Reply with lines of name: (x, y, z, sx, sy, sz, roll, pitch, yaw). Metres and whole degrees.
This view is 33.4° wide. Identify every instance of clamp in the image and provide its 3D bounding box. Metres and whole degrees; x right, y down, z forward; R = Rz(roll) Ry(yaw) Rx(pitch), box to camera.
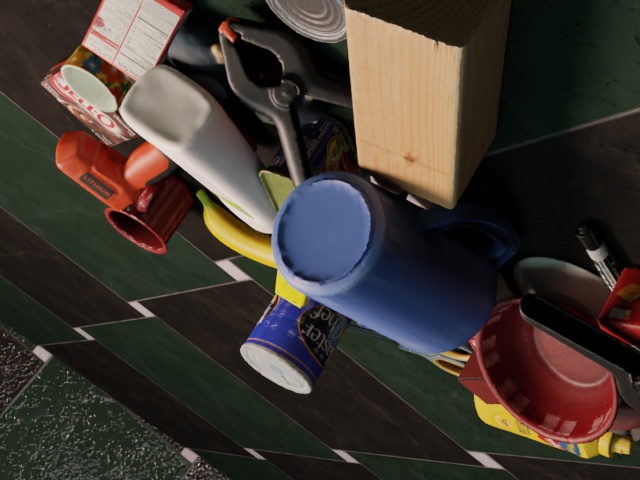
clamp: (-0.029, -0.122, 0.942, 0.171, 0.120, 0.039, 38, -166, -3)
clamp: (0.286, 0.109, 0.898, 0.210, 0.036, 0.165, 43, 154, -20)

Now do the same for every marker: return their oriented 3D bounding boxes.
marker: (0.259, 0.023, 0.963, 0.020, 0.020, 0.121, 8, 147, 46)

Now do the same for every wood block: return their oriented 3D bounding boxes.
wood block: (0.081, -0.124, 0.799, 0.091, 0.090, 0.206, 24, 156, 17)

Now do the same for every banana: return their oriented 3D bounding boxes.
banana: (-0.072, 0.003, 1.332, 0.198, 0.037, 0.069, 26, 157, 15)

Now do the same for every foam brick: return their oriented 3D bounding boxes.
foam brick: (0.203, 0.140, 1.203, 0.053, 0.078, 0.051, 40, 158, -16)

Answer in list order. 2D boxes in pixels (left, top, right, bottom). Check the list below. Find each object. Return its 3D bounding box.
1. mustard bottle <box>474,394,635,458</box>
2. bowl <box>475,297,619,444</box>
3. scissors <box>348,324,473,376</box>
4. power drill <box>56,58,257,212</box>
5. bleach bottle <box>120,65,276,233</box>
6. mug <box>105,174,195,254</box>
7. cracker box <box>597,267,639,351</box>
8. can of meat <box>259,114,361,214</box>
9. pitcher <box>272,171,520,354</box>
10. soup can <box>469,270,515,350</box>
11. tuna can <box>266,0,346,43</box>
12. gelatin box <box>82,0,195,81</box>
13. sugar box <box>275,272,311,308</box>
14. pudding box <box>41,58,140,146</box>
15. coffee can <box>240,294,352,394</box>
mustard bottle: (0.284, 0.216, 1.281, 0.192, 0.058, 0.096, 16, 149, 34)
bowl: (0.232, 0.117, 1.043, 0.162, 0.055, 0.162, 29, 134, 34)
scissors: (0.120, 0.127, 1.343, 0.202, 0.016, 0.096, 23, 152, 7)
power drill: (-0.187, -0.112, 1.118, 0.188, 0.057, 0.184, -22, 134, 31)
bleach bottle: (-0.093, -0.071, 1.057, 0.103, 0.068, 0.250, 36, 174, 30)
mug: (-0.212, -0.046, 1.353, 0.093, 0.081, 0.117, 30, 158, 6)
cracker box: (0.368, 0.119, 0.952, 0.164, 0.072, 0.213, 7, 146, 44)
can of meat: (-0.006, -0.064, 1.042, 0.058, 0.084, 0.102, 20, 155, 27)
pitcher: (0.069, 0.015, 0.965, 0.145, 0.149, 0.242, 22, 178, 32)
soup can: (0.167, 0.066, 1.108, 0.069, 0.068, 0.102, 10, 148, 43)
tuna can: (-0.003, -0.195, 0.832, 0.086, 0.033, 0.086, 26, 156, 12)
gelatin box: (-0.169, -0.199, 0.989, 0.073, 0.030, 0.089, 33, 119, -1)
sugar box: (-0.008, 0.001, 1.171, 0.048, 0.093, 0.176, 28, 157, 10)
pudding box: (-0.255, -0.162, 1.226, 0.113, 0.039, 0.090, 42, 156, -23)
coffee can: (-0.021, 0.107, 1.344, 0.103, 0.140, 0.103, 27, 158, 12)
